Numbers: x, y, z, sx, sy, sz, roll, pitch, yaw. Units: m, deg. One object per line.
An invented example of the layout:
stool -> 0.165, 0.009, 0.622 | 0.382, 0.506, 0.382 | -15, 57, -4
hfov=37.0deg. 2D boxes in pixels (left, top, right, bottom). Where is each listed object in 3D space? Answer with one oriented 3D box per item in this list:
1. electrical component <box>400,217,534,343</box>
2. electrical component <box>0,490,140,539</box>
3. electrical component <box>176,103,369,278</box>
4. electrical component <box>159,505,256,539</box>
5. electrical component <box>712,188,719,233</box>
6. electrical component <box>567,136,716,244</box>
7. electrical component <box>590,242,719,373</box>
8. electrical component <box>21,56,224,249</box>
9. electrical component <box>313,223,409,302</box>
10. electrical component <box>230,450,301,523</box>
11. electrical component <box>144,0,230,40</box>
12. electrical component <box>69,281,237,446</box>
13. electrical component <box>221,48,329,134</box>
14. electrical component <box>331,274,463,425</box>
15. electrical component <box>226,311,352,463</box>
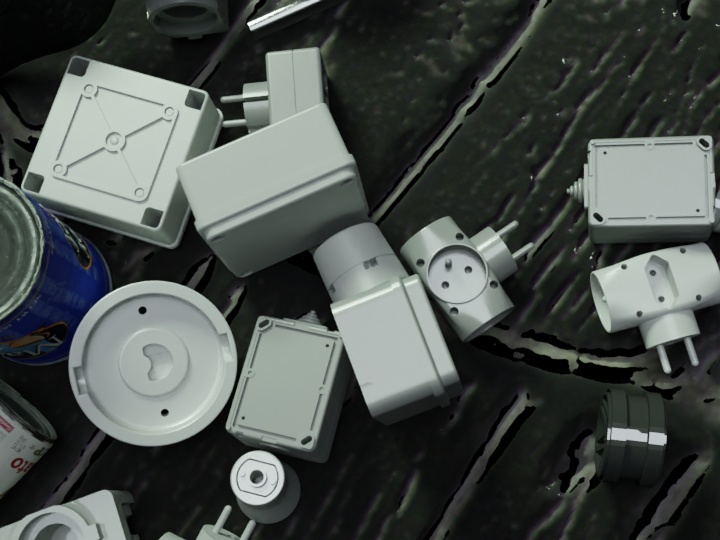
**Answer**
electrical component -> 0.081, -0.003, 0.738 | 0.079, 0.044, 0.077 | -34, 78, -3
electrical component -> -0.195, 0.183, 0.712 | 0.089, 0.055, 0.050 | -20, 77, 0
electrical component -> -0.055, -0.051, 0.726 | 0.109, 0.108, 0.056 | -24, 74, -1
electrical component -> -0.096, 0.194, 0.706 | 0.077, 0.043, 0.079 | 28, 90, 10
electrical component -> 0.278, -0.038, 0.733 | 0.065, 0.044, 0.044 | 18, 80, 3
electrical component -> 0.191, -0.052, 0.735 | 0.096, 0.061, 0.061 | 0, 78, 12
electrical component -> 0.204, 0.029, 0.722 | 0.077, 0.043, 0.079 | -15, 78, 1
electrical component -> -0.168, -0.083, 0.768 | 0.109, 0.056, 0.108 | 16, 79, 8
electrical component -> 0.000, 0.000, 0.739 | 0.055, 0.055, 0.047 | -28, 74, -2
electrical component -> -0.064, 0.140, 0.705 | 0.044, 0.065, 0.044 | -1, 71, 2
electrical component -> -0.127, -0.205, 0.774 | 0.050, 0.089, 0.055 | -6, 77, 3
electrical component -> -0.140, 0.060, 0.728 | 0.108, 0.060, 0.108 | 0, 91, -13
electrical component -> -0.062, -0.117, 0.772 | 0.077, 0.047, 0.065 | -5, 77, 4
electrical component -> 0.027, 0.053, 0.695 | 0.057, 0.113, 0.078 | -21, 77, 2
electrical component -> -0.042, 0.075, 0.724 | 0.062, 0.061, 0.096 | 11, 73, 13
